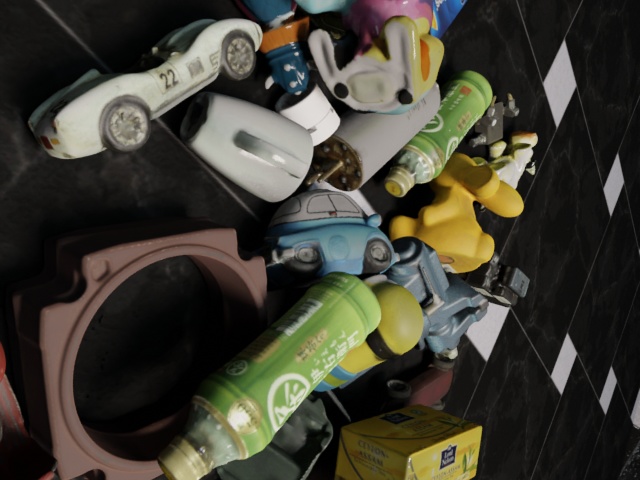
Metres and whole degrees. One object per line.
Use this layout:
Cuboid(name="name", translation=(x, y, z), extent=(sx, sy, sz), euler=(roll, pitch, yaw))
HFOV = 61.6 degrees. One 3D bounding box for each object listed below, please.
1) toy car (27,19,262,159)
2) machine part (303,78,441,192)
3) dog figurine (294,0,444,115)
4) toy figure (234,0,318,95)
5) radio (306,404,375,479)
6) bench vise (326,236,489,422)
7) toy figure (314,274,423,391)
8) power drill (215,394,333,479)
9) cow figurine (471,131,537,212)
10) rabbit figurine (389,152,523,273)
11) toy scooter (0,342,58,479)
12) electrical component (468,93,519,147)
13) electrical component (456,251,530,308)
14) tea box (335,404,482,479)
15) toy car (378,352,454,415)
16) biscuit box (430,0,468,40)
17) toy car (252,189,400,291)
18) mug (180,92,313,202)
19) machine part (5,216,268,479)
Cuboid(name="toy car", translation=(-0.128, -0.126, 0.425), extent=(0.202, 0.074, 0.056), euler=(-45, 129, -30))
Cuboid(name="machine part", translation=(0.068, -0.132, 0.628), extent=(0.243, 0.079, 0.079), euler=(-43, 127, -31))
Cuboid(name="dog figurine", translation=(0.081, -0.244, 0.515), extent=(0.219, 0.109, 0.191), euler=(-49, 128, -36))
Cuboid(name="toy figure", translation=(-0.042, -0.215, 0.505), extent=(0.058, 0.064, 0.154), euler=(-46, 128, -39))
Cuboid(name="radio", translation=(0.042, 0.349, 0.709), extent=(0.131, 0.073, 0.229), euler=(-34, 120, -40))
Cuboid(name="bench vise", translation=(0.093, 0.113, 0.685), extent=(0.240, 0.129, 0.223), euler=(-37, 141, -8))
Cuboid(name="toy figure", translation=(0.028, 0.110, 0.579), extent=(0.180, 0.089, 0.082), euler=(-39, 161, 16))
Cuboid(name="power drill", translation=(-0.058, 0.248, 0.529), extent=(0.232, 0.086, 0.207), euler=(-49, 157, -36))
Cuboid(name="cow figurine", translation=(0.314, -0.116, 0.899), extent=(0.167, 0.068, 0.098), euler=(-36, 128, -32))
Cuboid(name="rabbit figurine", translation=(0.181, -0.050, 0.733), extent=(0.121, 0.162, 0.173), euler=(30, 59, -33))
Cuboid(name="toy scooter", translation=(-0.221, 0.119, 0.338), extent=(0.075, 0.135, 0.183), euler=(-28, 117, -38))
Cuboid(name="electrical component", translation=(0.277, -0.193, 0.859), extent=(0.102, 0.045, 0.078), euler=(-19, 111, -43))
Cuboid(name="electrical component", translation=(0.239, 0.053, 0.810), extent=(0.114, 0.134, 0.058), euler=(29, 78, -48))
Cuboid(name="tea box", translation=(0.109, 0.251, 0.636), extent=(0.169, 0.098, 0.068), euler=(5, 93, -50))
Cuboid(name="toy car", translation=(0.139, 0.230, 0.802), extent=(0.202, 0.053, 0.089), euler=(-11, 117, -49))
Cuboid(name="biscuit box", translation=(0.112, -0.264, 0.645), extent=(0.203, 0.063, 0.059), euler=(-56, 135, -29))
Cuboid(name="toy car", translation=(-0.001, -0.002, 0.580), extent=(0.161, 0.109, 0.103), euler=(1, 72, -35))
Cuboid(name="mug", translation=(-0.066, -0.084, 0.484), extent=(0.107, 0.110, 0.080), euler=(22, 102, -37))
Cuboid(name="machine part", translation=(-0.140, 0.088, 0.454), extent=(0.201, 0.087, 0.200), euler=(-12, 107, -43))
